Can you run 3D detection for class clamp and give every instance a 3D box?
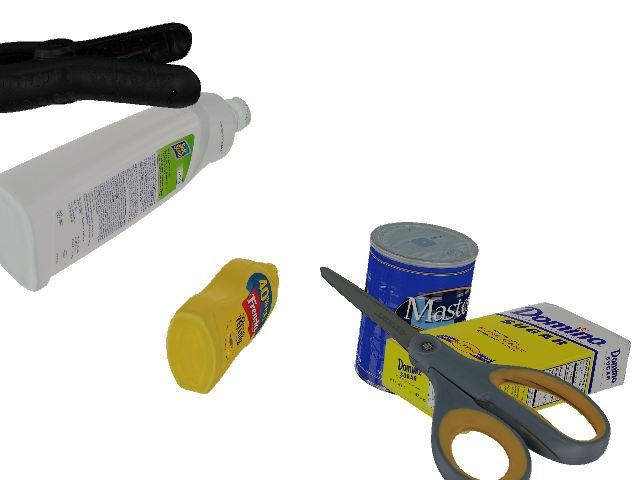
[{"bbox_3d":[-0.155,-0.108,0.665,0.171,0.039,0.120,0,21,0],"label":"clamp"}]

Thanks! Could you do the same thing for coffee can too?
[{"bbox_3d":[0.091,0.065,1.031,0.103,0.140,0.103,5,21,-2],"label":"coffee can"}]

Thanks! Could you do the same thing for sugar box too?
[{"bbox_3d":[0.144,0.093,0.821,0.175,0.048,0.093,-12,25,-34],"label":"sugar box"}]

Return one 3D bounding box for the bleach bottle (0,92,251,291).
[{"bbox_3d":[-0.160,-0.058,0.913,0.068,0.103,0.250,39,51,25],"label":"bleach bottle"}]

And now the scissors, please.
[{"bbox_3d":[0.052,0.074,0.565,0.202,0.016,0.096,23,45,32],"label":"scissors"}]

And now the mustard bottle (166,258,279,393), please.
[{"bbox_3d":[-0.093,0.074,1.129,0.058,0.096,0.191,10,29,20],"label":"mustard bottle"}]
